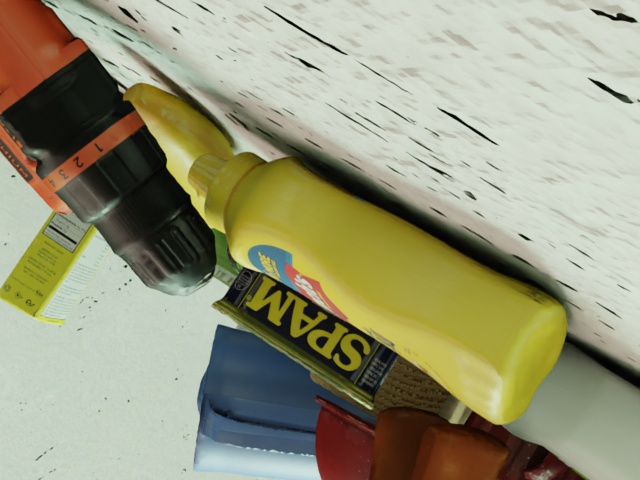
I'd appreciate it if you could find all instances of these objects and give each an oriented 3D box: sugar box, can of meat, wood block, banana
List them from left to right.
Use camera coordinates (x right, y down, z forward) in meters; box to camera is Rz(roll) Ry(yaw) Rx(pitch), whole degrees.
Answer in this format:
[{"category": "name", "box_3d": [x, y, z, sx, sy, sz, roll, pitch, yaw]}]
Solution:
[{"category": "sugar box", "box_3d": [-0.197, -0.013, 0.904, 0.048, 0.176, 0.093, 30, 174, 4]}, {"category": "banana", "box_3d": [-0.077, -0.038, 0.615, 0.069, 0.037, 0.198, 16, 166, -4]}, {"category": "can of meat", "box_3d": [0.007, 0.029, 0.579, 0.102, 0.084, 0.057, 32, 175, 9]}, {"category": "wood block", "box_3d": [0.070, 0.096, 0.792, 0.090, 0.091, 0.206, 29, 174, 17]}]

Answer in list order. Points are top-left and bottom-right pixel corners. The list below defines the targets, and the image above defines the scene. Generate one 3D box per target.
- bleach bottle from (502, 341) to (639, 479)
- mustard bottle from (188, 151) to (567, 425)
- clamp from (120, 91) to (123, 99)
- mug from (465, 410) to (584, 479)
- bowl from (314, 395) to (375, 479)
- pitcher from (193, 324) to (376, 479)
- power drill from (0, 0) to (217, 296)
[{"category": "bleach bottle", "box_3d": [0.158, 0.106, 0.520, 0.251, 0.068, 0.102, 34, 176, 11]}, {"category": "mustard bottle", "box_3d": [0.016, 0.010, 0.489, 0.192, 0.058, 0.096, 31, 173, 22]}, {"category": "clamp", "box_3d": [-0.187, -0.114, 0.668, 0.210, 0.036, 0.164, 31, 175, -5]}, {"category": "mug", "box_3d": [0.135, 0.117, 0.641, 0.093, 0.081, 0.117, 33, 175, -2]}, {"category": "bowl", "box_3d": [0.056, 0.161, 0.689, 0.162, 0.055, 0.162, 28, 174, 3]}, {"category": "pitcher", "box_3d": [0.010, 0.161, 0.955, 0.243, 0.149, 0.145, 9, 139, -1]}, {"category": "power drill", "box_3d": [-0.127, -0.053, 0.539, 0.184, 0.057, 0.188, 55, 166, -10]}]
